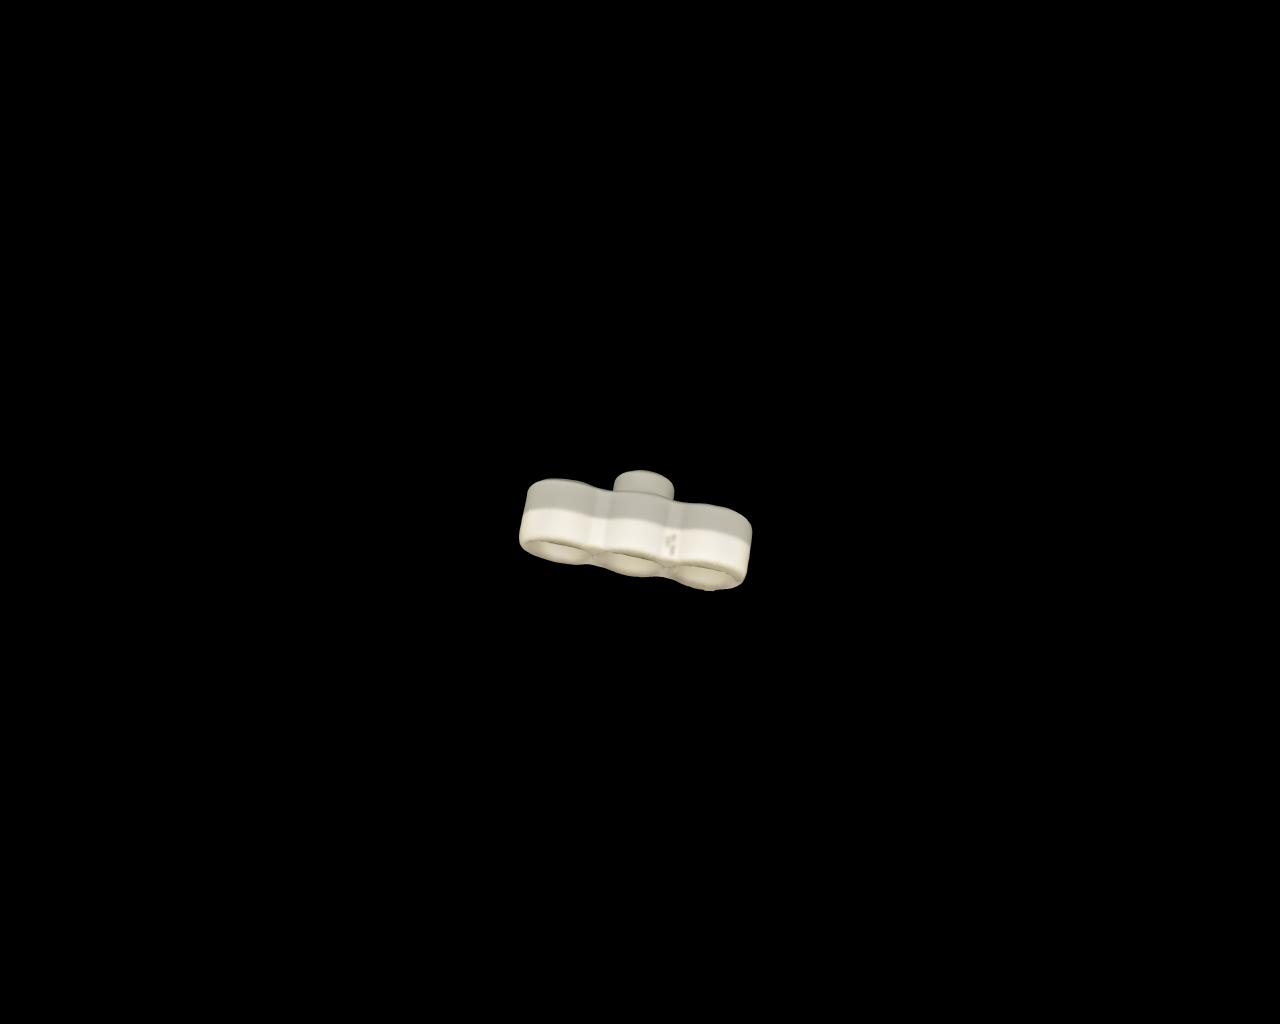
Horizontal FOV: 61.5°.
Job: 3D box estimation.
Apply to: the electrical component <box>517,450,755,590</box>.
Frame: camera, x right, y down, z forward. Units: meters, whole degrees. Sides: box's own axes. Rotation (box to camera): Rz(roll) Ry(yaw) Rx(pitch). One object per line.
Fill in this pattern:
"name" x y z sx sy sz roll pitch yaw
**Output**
"electrical component" 0.001 -0.003 0.650 0.138 0.074 0.052 10 -20 3
